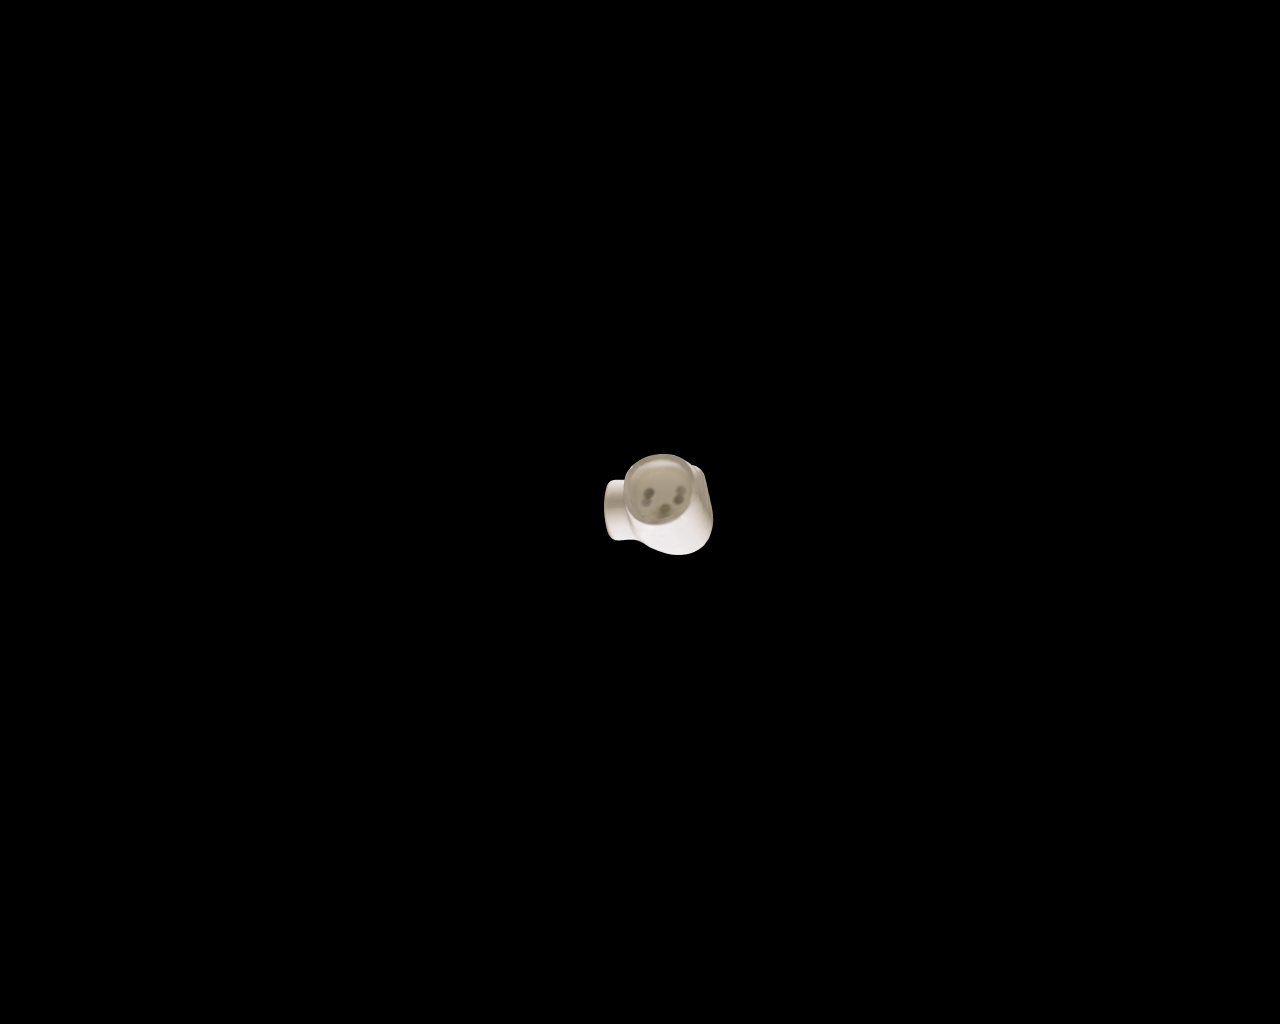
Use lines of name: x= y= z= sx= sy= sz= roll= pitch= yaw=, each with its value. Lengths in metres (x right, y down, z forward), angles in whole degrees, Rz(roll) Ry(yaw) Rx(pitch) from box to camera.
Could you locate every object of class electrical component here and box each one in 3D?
electrical component: x=0.001 y=-0.003 z=0.650 sx=0.079 sy=0.044 sz=0.077 roll=-3 pitch=-16 yaw=11
